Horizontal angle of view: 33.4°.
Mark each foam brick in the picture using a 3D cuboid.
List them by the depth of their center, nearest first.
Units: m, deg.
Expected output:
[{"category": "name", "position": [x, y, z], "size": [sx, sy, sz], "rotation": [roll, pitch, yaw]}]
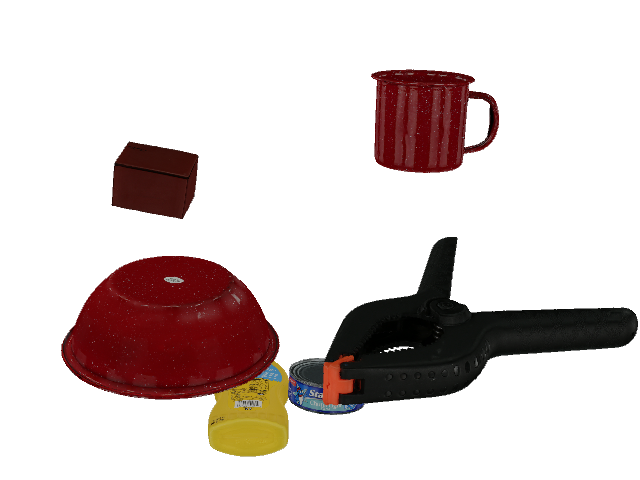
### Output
[{"category": "foam brick", "position": [-0.170, -0.062, 1.100], "size": [0.078, 0.051, 0.053], "rotation": [11, 31, 3]}]

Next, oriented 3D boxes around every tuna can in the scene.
[{"category": "tuna can", "position": [0.008, 0.157, 1.152], "size": [0.086, 0.034, 0.086], "rotation": [4, 13, -1]}]

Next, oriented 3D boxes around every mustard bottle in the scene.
[{"category": "mustard bottle", "position": [-0.088, 0.194, 1.347], "size": [0.096, 0.058, 0.191], "rotation": [-2, 26, 0]}]

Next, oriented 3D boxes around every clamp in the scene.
[{"category": "clamp", "position": [0.075, 0.052, 0.686], "size": [0.209, 0.036, 0.165], "rotation": [-16, 29, -33]}]

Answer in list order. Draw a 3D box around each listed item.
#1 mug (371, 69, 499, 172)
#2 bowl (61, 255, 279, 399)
[{"category": "mug", "position": [0.103, -0.108, 0.967], "size": [0.117, 0.081, 0.093], "rotation": [2, 16, 3]}, {"category": "bowl", "position": [-0.110, 0.054, 0.788], "size": [0.162, 0.055, 0.162], "rotation": [2, 22, -1]}]
